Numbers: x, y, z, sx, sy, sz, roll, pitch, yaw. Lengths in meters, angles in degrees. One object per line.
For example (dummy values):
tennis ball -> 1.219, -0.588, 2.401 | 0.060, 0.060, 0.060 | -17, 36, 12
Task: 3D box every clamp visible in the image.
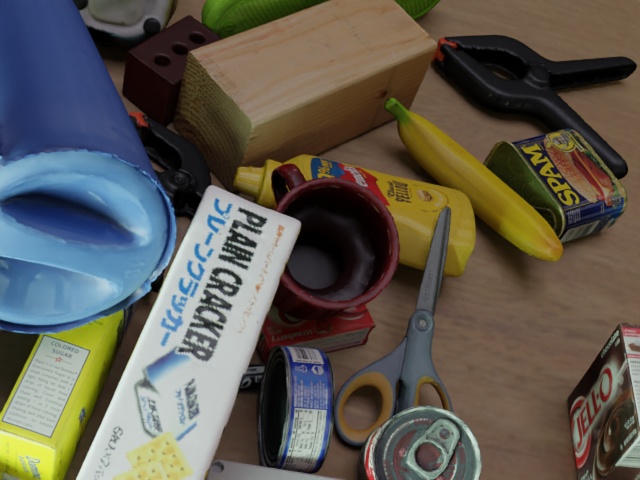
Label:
clamp -> 0.213, -0.155, 1.036 | 0.210, 0.036, 0.164 | 25, 50, 3
clamp -> -0.104, -0.033, 0.843 | 0.120, 0.039, 0.171 | 0, 52, -35

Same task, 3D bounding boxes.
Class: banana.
banana -> 0.130, -0.046, 0.911 | 0.198, 0.037, 0.069 | 42, 15, 16

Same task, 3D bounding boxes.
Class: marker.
marker -> -0.068, 0.099, 0.762 | 0.121, 0.020, 0.020 | -2, 54, -19

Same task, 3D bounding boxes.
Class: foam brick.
foam brick -> -0.123, -0.146, 0.914 | 0.053, 0.051, 0.078 | 38, 52, 13

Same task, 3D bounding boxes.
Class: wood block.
wood block -> -0.012, -0.133, 0.913 | 0.205, 0.091, 0.090 | -27, 65, -33

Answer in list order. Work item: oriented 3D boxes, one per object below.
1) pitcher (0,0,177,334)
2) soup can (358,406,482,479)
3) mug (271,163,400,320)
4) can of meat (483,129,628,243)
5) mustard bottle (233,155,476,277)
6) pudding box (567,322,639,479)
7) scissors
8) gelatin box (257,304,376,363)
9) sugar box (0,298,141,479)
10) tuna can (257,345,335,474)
pitcher -> -0.186, -0.075, 0.660 | 0.144, 0.149, 0.243 | -2, 41, -24
soup can -> 0.062, 0.147, 0.700 | 0.068, 0.102, 0.068 | 1, 76, -3
mug -> -0.005, 0.001, 0.759 | 0.093, 0.082, 0.117 | -27, 83, -18
can of meat -> 0.207, -0.046, 0.937 | 0.083, 0.058, 0.102 | -15, 60, -30
mustard bottle -> 0.025, -0.027, 0.855 | 0.191, 0.058, 0.096 | 13, 31, -9
pudding box -> 0.217, 0.128, 0.768 | 0.039, 0.114, 0.090 | 7, 51, -9
scissors -> 0.056, 0.070, 0.787 | 0.096, 0.016, 0.202 | 0, 72, -5
gelatin box -> -0.012, 0.050, 0.810 | 0.089, 0.030, 0.073 | -10, 57, -24
sugar box -> -0.160, 0.078, 0.702 | 0.048, 0.093, 0.176 | 21, 51, -1
tuna can -> -0.017, 0.115, 0.722 | 0.033, 0.086, 0.086 | 6, 52, -14
